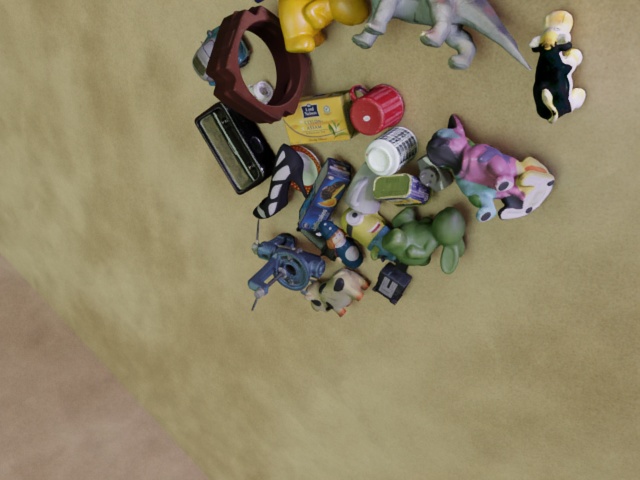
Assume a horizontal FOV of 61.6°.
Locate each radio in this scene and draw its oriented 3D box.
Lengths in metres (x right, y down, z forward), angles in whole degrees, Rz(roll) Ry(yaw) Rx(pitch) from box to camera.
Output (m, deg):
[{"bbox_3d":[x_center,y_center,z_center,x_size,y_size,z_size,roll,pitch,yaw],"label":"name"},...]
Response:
[{"bbox_3d":[-0.211,-0.243,1.381,0.131,0.073,0.229,-22,103,44],"label":"radio"}]

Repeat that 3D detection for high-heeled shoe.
[{"bbox_3d":[-0.123,-0.141,1.351,0.249,0.086,0.145,-18,104,44],"label":"high-heeled shoe"}]

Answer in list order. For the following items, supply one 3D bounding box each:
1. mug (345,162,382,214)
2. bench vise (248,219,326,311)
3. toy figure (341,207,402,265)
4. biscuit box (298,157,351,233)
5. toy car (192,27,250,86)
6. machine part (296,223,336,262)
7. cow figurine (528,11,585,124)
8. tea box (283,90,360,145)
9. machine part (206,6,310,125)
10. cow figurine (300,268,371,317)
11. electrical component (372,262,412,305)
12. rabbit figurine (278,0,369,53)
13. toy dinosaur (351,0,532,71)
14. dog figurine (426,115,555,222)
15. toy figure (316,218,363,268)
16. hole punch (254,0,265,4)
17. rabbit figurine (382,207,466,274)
[{"bbox_3d":[0.102,-0.121,1.199,0.081,0.109,0.107,31,119,25],"label":"mug"},{"bbox_3d":[-0.114,0.069,1.391,0.224,0.240,0.128,27,130,16],"label":"bench vise"},{"bbox_3d":[0.126,-0.010,1.265,0.180,0.082,0.089,41,133,6],"label":"toy figure"},{"bbox_3d":[0.008,-0.102,1.296,0.063,0.059,0.202,16,137,-15],"label":"biscuit box"},{"bbox_3d":[-0.252,-0.429,1.274,0.162,0.103,0.109,-29,96,43],"label":"toy car"},{"bbox_3d":[-0.003,-0.004,1.398,0.139,0.039,0.084,39,140,7],"label":"machine part"},{"bbox_3d":[0.380,-0.281,0.879,0.068,0.098,0.167,5,120,43],"label":"cow figurine"},{"bbox_3d":[0.003,-0.272,1.200,0.170,0.068,0.098,2,119,38],"label":"tea box"},{"bbox_3d":[-0.128,-0.362,1.128,0.087,0.201,0.201,4,75,45],"label":"machine part"},{"bbox_3d":[0.032,0.138,1.432,0.127,0.085,0.195,43,138,-1],"label":"cow figurine"},{"bbox_3d":[0.183,0.093,1.310,0.075,0.048,0.119,36,135,13],"label":"electrical component"},{"bbox_3d":[0.011,-0.460,1.062,0.173,0.122,0.162,0,108,23],"label":"rabbit figurine"},{"bbox_3d":[0.183,-0.417,0.927,0.405,0.131,0.192,18,92,9],"label":"toy dinosaur"},{"bbox_3d":[0.310,-0.147,1.025,0.108,0.191,0.219,106,148,-43],"label":"dog figurine"},{"bbox_3d":[0.052,0.007,1.321,0.058,0.064,0.154,-9,135,39],"label":"toy figure"},{"bbox_3d":[-0.097,-0.546,1.065,0.116,0.142,0.092,-7,141,23],"label":"hole punch"},{"bbox_3d":[0.242,-0.001,1.150,0.159,0.121,0.170,51,137,-10],"label":"rabbit figurine"}]
